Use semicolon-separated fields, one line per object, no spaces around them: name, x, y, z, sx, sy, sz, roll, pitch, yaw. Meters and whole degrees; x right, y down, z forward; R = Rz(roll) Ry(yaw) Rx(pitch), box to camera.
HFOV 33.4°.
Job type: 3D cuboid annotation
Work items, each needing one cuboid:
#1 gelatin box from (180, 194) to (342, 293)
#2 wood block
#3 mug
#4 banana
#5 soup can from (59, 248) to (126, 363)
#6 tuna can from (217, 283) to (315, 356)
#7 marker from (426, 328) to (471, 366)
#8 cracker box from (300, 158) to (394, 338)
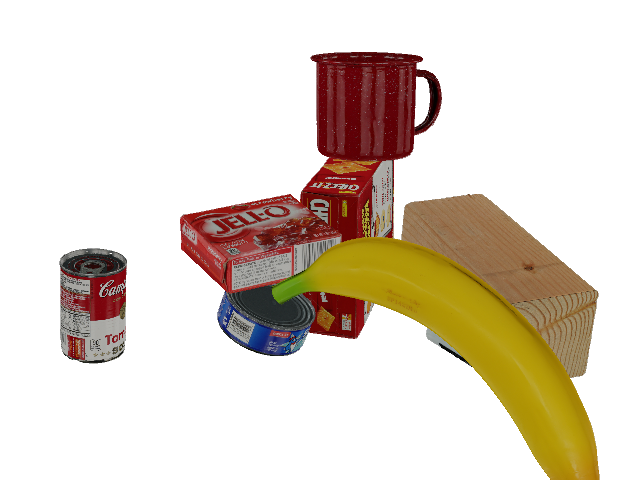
gelatin box;-0.041;0.000;0.726;0.089;0.030;0.073;-12;30;-28
wood block;0.157;0.041;0.992;0.090;0.090;0.206;-8;28;-18
mug;0.049;-0.113;0.893;0.117;0.081;0.093;-7;16;-26
banana;0.072;0.053;0.554;0.198;0.070;0.037;34;18;13
soup can;-0.236;0.068;1.107;0.068;0.102;0.068;4;21;-2
tuna can;-0.050;0.068;0.975;0.086;0.034;0.086;18;25;-9
marker;0.127;0.093;0.806;0.020;0.020;0.121;0;22;-40
cracker box;0.032;-0.009;1.206;0.072;0.164;0.213;5;21;13
